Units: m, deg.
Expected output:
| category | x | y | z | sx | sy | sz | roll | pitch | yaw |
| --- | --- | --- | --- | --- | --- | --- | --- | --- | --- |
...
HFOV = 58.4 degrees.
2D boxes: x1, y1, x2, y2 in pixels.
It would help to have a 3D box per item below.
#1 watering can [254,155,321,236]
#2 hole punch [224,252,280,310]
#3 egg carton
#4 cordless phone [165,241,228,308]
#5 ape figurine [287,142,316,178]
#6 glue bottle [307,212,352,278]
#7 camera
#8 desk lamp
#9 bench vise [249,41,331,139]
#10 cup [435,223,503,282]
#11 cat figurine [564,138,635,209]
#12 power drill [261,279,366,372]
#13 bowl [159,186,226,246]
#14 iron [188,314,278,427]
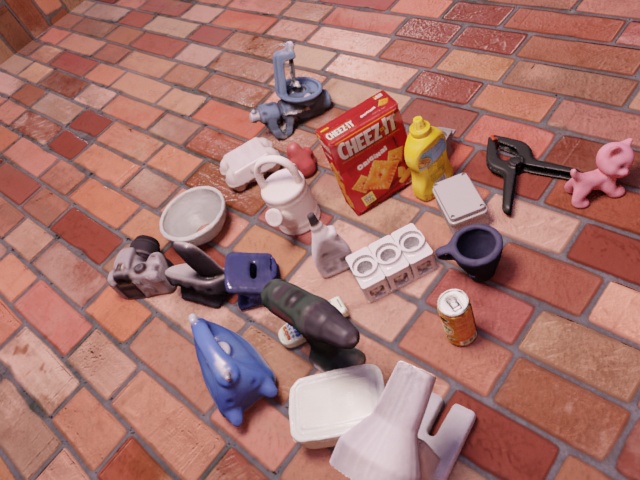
| category | x | y | z | sx | sy | sz | roll | pitch | yaw |
| --- | --- | --- | --- | --- | --- | --- | --- | --- | --- |
| watering can | -0.074 | -0.100 | 1.219 | 0.101 | 0.194 | 0.172 | -21 | 47 | 5 |
| hole punch | -0.137 | 0.073 | 1.173 | 0.101 | 0.091 | 0.108 | -16 | 48 | 10 |
| egg carton | -0.172 | -0.188 | 1.419 | 0.150 | 0.070 | 0.107 | -32 | 47 | -4 |
| cordless phone | -0.266 | 0.050 | 1.183 | 0.147 | 0.185 | 0.094 | 6 | 55 | 27 |
| ape figurine | -0.051 | -0.196 | 1.359 | 0.078 | 0.092 | 0.076 | -32 | 47 | -4 |
| glue bottle | 0.010 | 0.004 | 1.112 | 0.078 | 0.173 | 0.037 | -23 | 47 | 4 |
| camera | -0.399 | 0.050 | 1.296 | 0.143 | 0.101 | 0.137 | -8 | 50 | 17 |
| desk lamp | 0.121 | 0.277 | 0.813 | 0.117 | 0.214 | 0.203 | 18 | 61 | 33 |
| bench vise | -0.084 | -0.368 | 1.428 | 0.208 | 0.220 | 0.121 | -44 | 49 | -15 |
| cup | 0.272 | 0.035 | 1.031 | 0.117 | 0.095 | 0.091 | -11 | 49 | 14 |
| cat figurine | 0.517 | -0.132 | 1.049 | 0.127 | 0.118 | 0.067 | -20 | 48 | 7 |
| power drill | 0.003 | 0.157 | 0.965 | 0.228 | 0.209 | 0.076 | 28 | 67 | 37 |
| bowl | -0.286 | -0.043 | 1.343 | 0.167 | 0.075 | 0.167 | -12 | 49 | 14 |
| iron | -0.189 | 0.207 | 1.050 | 0.119 | 0.142 | 0.257 | -38 | 48 | -10 |
